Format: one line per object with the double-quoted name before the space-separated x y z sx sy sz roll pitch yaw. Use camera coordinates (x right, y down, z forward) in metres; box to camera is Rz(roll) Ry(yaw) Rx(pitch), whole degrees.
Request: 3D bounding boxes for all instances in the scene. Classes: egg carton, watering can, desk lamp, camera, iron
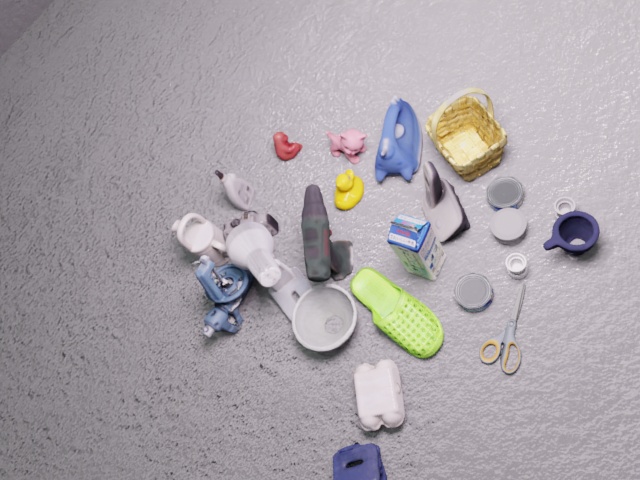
"egg carton" 0.131 0.344 1.272 0.107 0.070 0.150 -16 61 16
"watering can" -0.330 -0.006 1.562 0.172 0.195 0.101 -2 66 23
"desk lamp" -0.121 0.074 1.421 0.118 0.214 0.202 -42 57 1
"camera" -0.192 0.000 1.554 0.143 0.101 0.137 -14 62 18
"iron" 0.196 -0.286 1.490 0.118 0.142 0.258 -1 67 24

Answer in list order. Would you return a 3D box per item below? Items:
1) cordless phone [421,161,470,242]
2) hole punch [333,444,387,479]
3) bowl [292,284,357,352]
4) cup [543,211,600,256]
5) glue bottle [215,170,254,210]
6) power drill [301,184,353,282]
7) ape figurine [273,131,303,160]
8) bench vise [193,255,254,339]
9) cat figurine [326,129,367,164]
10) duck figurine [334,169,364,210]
"cordless phone" 0.279 -0.091 1.338 0.094 0.186 0.147 -27 59 10
"hole punch" 0.078 0.487 1.216 0.108 0.091 0.101 -21 60 14
"bowl" 0.020 0.195 1.386 0.167 0.075 0.167 -9 64 20
"cup" 0.539 0.003 1.234 0.117 0.095 0.091 -29 59 9
"glue bottle" -0.244 -0.151 1.603 0.037 0.174 0.078 6 70 26
"power drill" 0.013 0.005 1.397 0.075 0.209 0.229 -10 63 20
"ape figurine" -0.103 -0.278 1.648 0.076 0.092 0.077 -41 57 2
"bench vise" -0.249 0.138 1.444 0.121 0.220 0.207 -6 65 21
"cat figurine" 0.072 -0.267 1.550 0.127 0.118 0.067 23 78 31
"duck figurine" 0.067 -0.138 1.512 0.077 0.086 0.105 22 77 30
